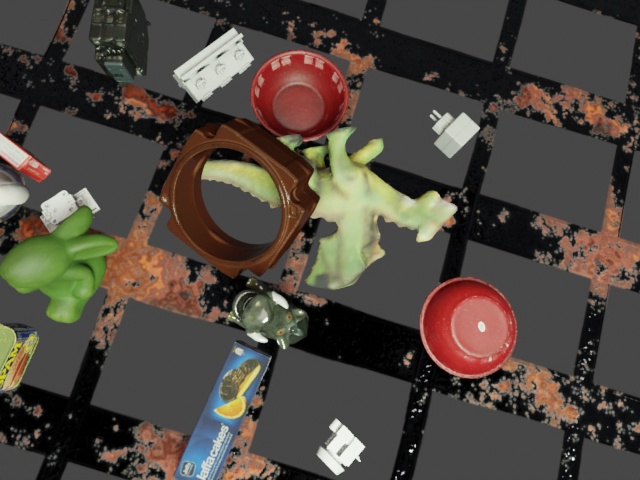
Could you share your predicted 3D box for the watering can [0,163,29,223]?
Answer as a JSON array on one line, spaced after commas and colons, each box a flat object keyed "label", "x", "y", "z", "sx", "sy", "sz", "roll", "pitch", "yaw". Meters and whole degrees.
[{"label": "watering can", "x": -0.570, "y": -0.055, "z": 0.705, "sx": 0.348, "sy": 0.226, "sz": 0.103, "roll": -4, "pitch": 98, "yaw": -5}]

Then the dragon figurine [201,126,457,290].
[{"label": "dragon figurine", "x": 0.002, "y": -0.041, "z": 0.811, "sx": 0.410, "sy": 0.122, "sz": 0.243, "roll": -9, "pitch": 87, "yaw": 7}]
